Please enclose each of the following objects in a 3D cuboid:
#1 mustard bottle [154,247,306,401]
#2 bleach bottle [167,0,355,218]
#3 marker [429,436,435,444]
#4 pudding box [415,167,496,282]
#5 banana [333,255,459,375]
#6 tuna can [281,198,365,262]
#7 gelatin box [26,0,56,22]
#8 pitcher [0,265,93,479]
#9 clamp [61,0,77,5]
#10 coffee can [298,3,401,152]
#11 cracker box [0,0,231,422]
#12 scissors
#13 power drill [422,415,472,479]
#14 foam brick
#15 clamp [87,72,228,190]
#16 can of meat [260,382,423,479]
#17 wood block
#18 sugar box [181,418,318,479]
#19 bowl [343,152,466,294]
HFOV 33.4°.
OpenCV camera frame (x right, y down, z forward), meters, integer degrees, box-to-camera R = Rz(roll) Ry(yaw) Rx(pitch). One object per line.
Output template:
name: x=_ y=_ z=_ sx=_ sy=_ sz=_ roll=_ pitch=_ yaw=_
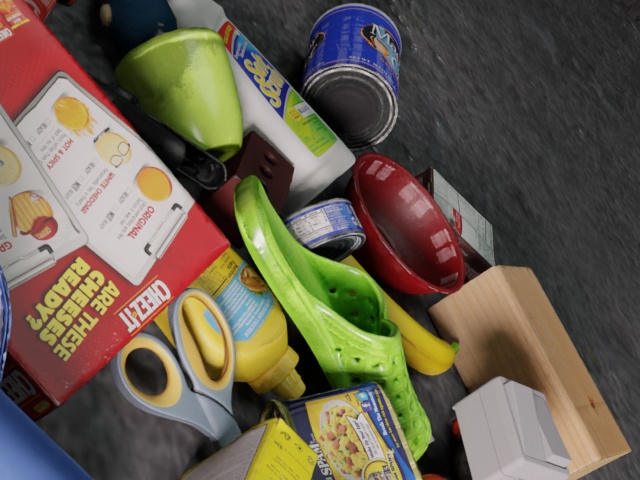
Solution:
mustard bottle: x=-0.079 y=0.043 z=0.760 sx=0.191 sy=0.058 sz=0.096 roll=48 pitch=31 yaw=-9
bleach bottle: x=-0.077 y=-0.141 z=0.968 sx=0.251 sy=0.068 sz=0.102 roll=50 pitch=28 yaw=-2
marker: x=0.060 y=0.124 z=0.919 sx=0.020 sy=0.020 sz=0.121 roll=-10 pitch=67 yaw=-59
pudding box: x=0.147 y=-0.015 z=1.184 sx=0.113 sy=0.039 sz=0.090 roll=43 pitch=28 yaw=-23
banana: x=0.060 y=0.068 z=0.969 sx=0.197 sy=0.037 sz=0.069 roll=41 pitch=13 yaw=-23
tuna can: x=-0.006 y=0.001 z=0.888 sx=0.086 sy=0.086 sz=0.034 roll=-1 pitch=61 yaw=-56
gelatin box: x=-0.247 y=-0.185 z=0.796 sx=0.089 sy=0.030 sz=0.073 roll=40 pitch=31 yaw=-22
pitcher: x=-0.207 y=0.067 z=0.462 sx=0.242 sy=0.149 sz=0.145 roll=47 pitch=23 yaw=-18
clamp: x=-0.265 y=-0.286 z=0.874 sx=0.210 sy=0.036 sz=0.164 roll=44 pitch=31 yaw=-19
coffee can: x=0.033 y=-0.173 z=1.122 sx=0.102 sy=0.103 sz=0.140 roll=40 pitch=31 yaw=-23
cracker box: x=-0.182 y=-0.023 z=0.628 sx=0.213 sy=0.072 sz=0.164 roll=50 pitch=48 yaw=-7
scissors: x=-0.076 y=0.132 z=0.691 sx=0.096 sy=0.016 sz=0.202 roll=-11 pitch=86 yaw=-34
power drill: x=0.154 y=0.233 z=0.897 sx=0.184 sy=0.057 sz=0.187 roll=49 pitch=29 yaw=-7
foam brick: x=-0.062 y=-0.043 z=0.890 sx=0.053 sy=0.051 sz=0.078 roll=42 pitch=31 yaw=-20
clamp: x=-0.143 y=-0.089 z=0.786 sx=0.172 sy=0.039 sz=0.120 roll=37 pitch=-2 yaw=20
can of meat: x=0.015 y=0.154 z=0.741 sx=0.083 sy=0.057 sz=0.102 roll=-10 pitch=62 yaw=-23
wood block: x=0.204 y=0.136 z=1.047 sx=0.090 sy=0.090 sz=0.206 roll=6 pitch=53 yaw=-55
sugar box: x=-0.063 y=0.183 z=0.593 sx=0.048 sy=0.093 sz=0.176 roll=44 pitch=30 yaw=-15
bowl: x=0.070 y=-0.005 z=1.040 sx=0.162 sy=0.055 sz=0.162 roll=36 pitch=33 yaw=-28
